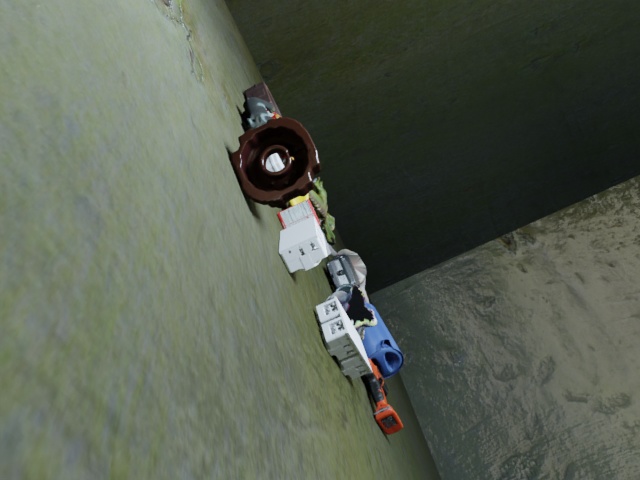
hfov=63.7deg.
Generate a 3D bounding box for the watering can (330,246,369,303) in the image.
[{"bbox_3d":[0.095,0.109,2.000,0.104,0.354,0.219,-25,-29,-12],"label":"watering can"}]

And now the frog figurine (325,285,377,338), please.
[{"bbox_3d":[0.065,0.203,1.371,0.125,0.137,0.157,-49,5,-30],"label":"frog figurine"}]

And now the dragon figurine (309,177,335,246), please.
[{"bbox_3d":[0.006,-0.095,1.891,0.122,0.243,0.411,-28,-2,7],"label":"dragon figurine"}]
